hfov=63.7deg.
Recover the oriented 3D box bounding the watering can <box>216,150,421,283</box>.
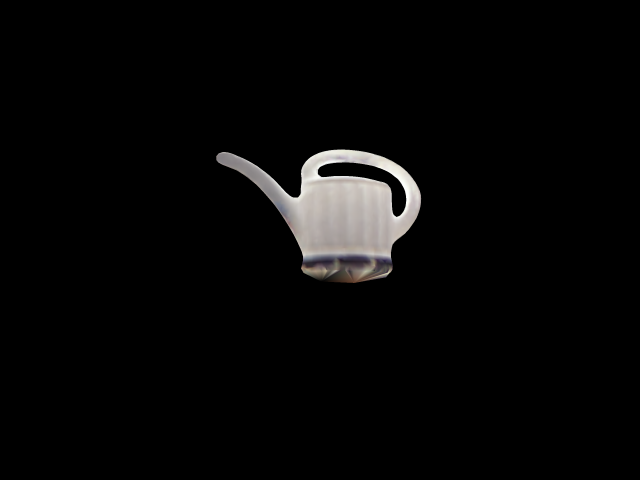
[{"bbox_3d":[0.003,-0.043,0.850,0.348,0.226,0.103,2,-11,-11],"label":"watering can"}]
